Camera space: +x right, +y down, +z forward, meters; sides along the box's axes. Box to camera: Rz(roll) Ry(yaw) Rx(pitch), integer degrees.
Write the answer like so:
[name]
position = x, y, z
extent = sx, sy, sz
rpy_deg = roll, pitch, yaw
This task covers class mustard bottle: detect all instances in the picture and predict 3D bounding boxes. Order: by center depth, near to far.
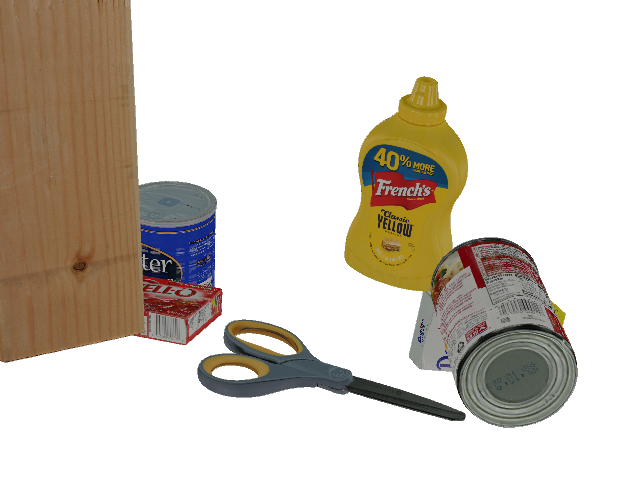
[mustard bottle]
position = 0.079, -0.052, 0.943
extent = 0.096, 0.192, 0.058
rpy_deg = 19, 32, 19

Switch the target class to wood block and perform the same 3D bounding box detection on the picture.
[wood block]
position = -0.161, -0.047, 0.616
extent = 0.090, 0.206, 0.090
rpy_deg = -11, 26, -27

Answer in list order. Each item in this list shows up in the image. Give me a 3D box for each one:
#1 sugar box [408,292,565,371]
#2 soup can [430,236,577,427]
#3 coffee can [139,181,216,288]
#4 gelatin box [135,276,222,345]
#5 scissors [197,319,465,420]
[sugar box]
position = 0.203, 0.116, 1.305
extent = 0.176, 0.093, 0.048
rpy_deg = 5, 17, -18
[soup can]
position = 0.104, 0.051, 0.618
extent = 0.068, 0.068, 0.102
rpy_deg = 0, 28, -3
[coffee can]
position = -0.165, 0.019, 1.163
extent = 0.103, 0.140, 0.103
rpy_deg = 3, 27, -2
[gelatin box]
position = -0.144, 0.061, 0.962
extent = 0.089, 0.030, 0.073
rpy_deg = 9, 21, 19
[scissors]
position = -0.005, 0.106, 0.766
extent = 0.202, 0.016, 0.096
rpy_deg = 23, 35, 36
